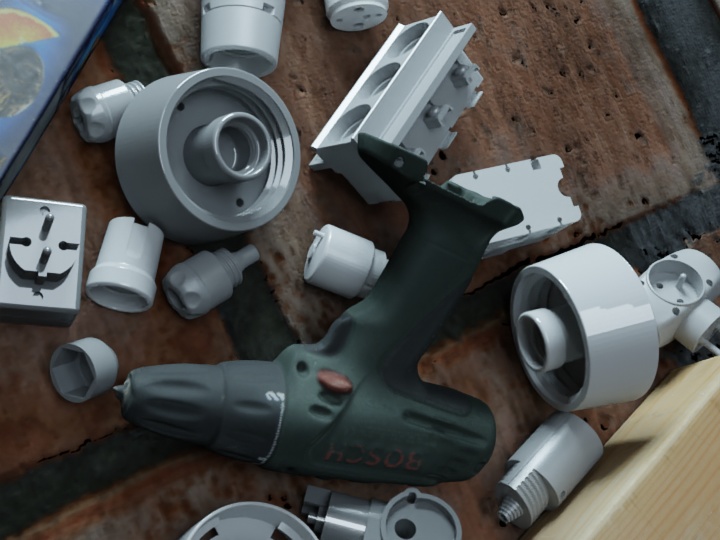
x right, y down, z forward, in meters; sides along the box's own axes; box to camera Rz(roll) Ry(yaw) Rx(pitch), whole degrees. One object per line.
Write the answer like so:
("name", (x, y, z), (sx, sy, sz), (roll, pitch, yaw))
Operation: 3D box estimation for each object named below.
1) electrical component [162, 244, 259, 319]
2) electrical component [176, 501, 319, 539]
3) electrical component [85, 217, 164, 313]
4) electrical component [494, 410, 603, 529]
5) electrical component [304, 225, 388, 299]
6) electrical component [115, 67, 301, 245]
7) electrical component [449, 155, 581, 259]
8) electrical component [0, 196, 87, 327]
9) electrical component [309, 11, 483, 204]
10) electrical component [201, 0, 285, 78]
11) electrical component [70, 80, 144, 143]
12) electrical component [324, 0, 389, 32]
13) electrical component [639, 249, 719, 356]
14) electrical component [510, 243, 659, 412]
("electrical component", (-0.089, 0.003, 0.663), (0.061, 0.035, 0.035), (-33, 88, -29))
("electrical component", (-0.066, 0.185, 0.614), (0.099, 0.064, 0.099), (12, 56, -18))
("electrical component", (-0.139, -0.003, 0.642), (0.040, 0.040, 0.046), (18, 62, -17))
("electrical component", (0.118, 0.134, 0.704), (0.081, 0.043, 0.043), (-41, 92, -27))
("electrical component", (0.000, 0.000, 0.697), (0.078, 0.040, 0.040), (21, 67, -16))
("electrical component", (-0.086, -0.071, 0.654), (0.108, 0.060, 0.108), (3, 85, -37))
("electrical component", (0.095, -0.040, 0.740), (0.089, 0.056, 0.050), (-14, 80, -26))
("electrical component", (-0.179, -0.009, 0.605), (0.047, 0.077, 0.065), (6, 72, -21))
("electrical component", (0.030, -0.107, 0.728), (0.063, 0.079, 0.121), (48, 61, -28))
("electrical component", (-0.078, -0.157, 0.706), (0.055, 0.055, 0.047), (8, 75, -20))
("electrical component", (-0.147, -0.102, 0.671), (0.061, 0.035, 0.035), (-25, 85, -29))
("electrical component", (-0.005, -0.202, 0.754), (0.045, 0.045, 0.055), (-3, 76, -23))
("electrical component", (0.236, 0.032, 0.774), (0.077, 0.044, 0.079), (-34, 61, -27))
("electrical component", (0.139, 0.041, 0.708), (0.060, 0.108, 0.108), (-13, 80, -19))
